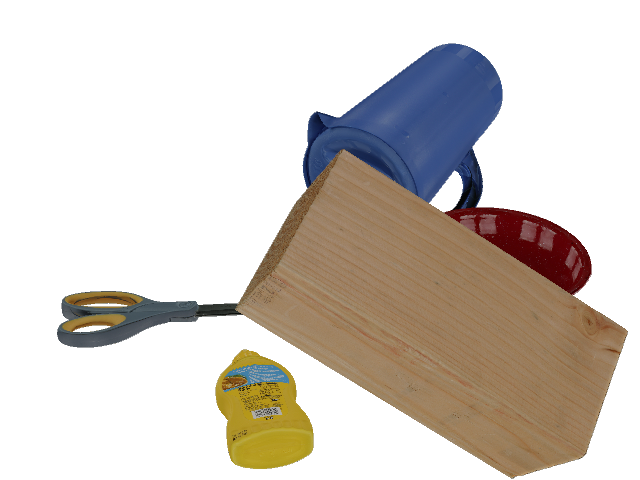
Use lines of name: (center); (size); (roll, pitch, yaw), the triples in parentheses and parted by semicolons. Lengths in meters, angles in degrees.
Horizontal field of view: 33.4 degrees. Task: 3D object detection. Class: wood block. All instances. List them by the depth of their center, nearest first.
wood block: (0.066, 0.048, 0.648); (0.206, 0.090, 0.090); (32, -28, -7)

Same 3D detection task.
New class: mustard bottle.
mustard bottle: (-0.074, 0.188, 1.261); (0.096, 0.058, 0.192); (-8, 30, -11)

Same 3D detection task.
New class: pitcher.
pitcher: (0.105, -0.106, 1.131); (0.145, 0.149, 0.242); (13, 39, 31)

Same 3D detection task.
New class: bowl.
bowl: (0.154, 0.033, 0.945); (0.162, 0.055, 0.162); (1, 32, -1)

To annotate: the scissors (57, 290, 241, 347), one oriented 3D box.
scissors: (-0.122, 0.064, 0.857); (0.202, 0.016, 0.096); (3, 22, 15)
